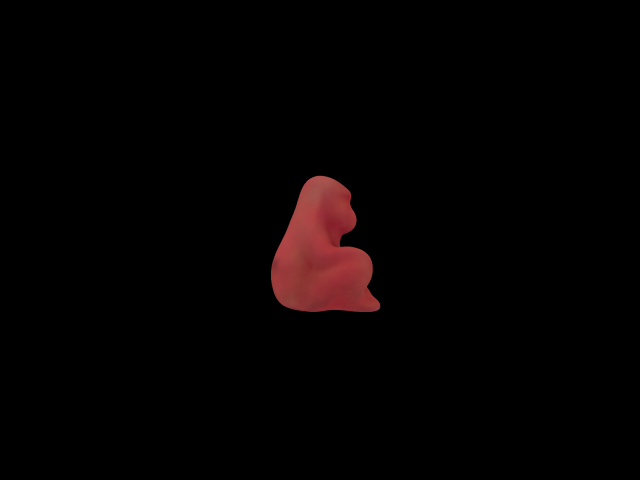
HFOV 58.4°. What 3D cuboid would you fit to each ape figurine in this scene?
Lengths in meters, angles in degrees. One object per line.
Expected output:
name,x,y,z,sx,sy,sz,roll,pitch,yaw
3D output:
ape figurine,0.004,0.001,0.400,0.076,0.092,0.078,0,7,0
